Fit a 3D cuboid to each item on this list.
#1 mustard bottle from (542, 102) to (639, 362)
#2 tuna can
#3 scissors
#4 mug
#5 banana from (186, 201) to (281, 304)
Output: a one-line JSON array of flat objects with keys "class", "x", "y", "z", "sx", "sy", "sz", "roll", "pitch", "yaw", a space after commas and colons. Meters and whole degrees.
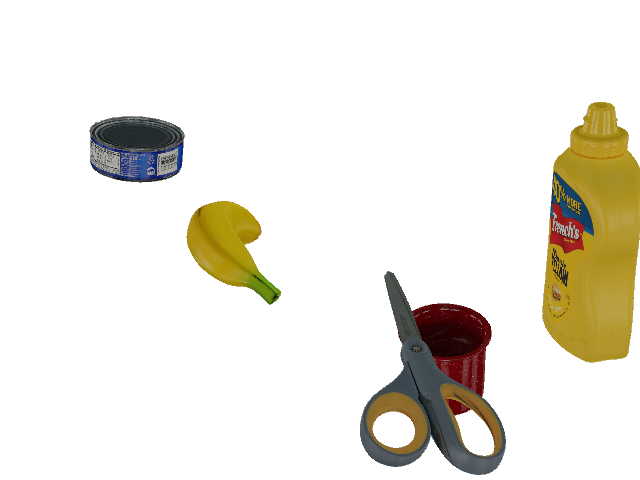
[{"class": "mustard bottle", "x": 0.206, "y": -0.011, "z": 0.806, "sx": 0.058, "sy": 0.192, "sz": 0.096, "roll": -6, "pitch": 26, "yaw": -7}, {"class": "tuna can", "x": -0.169, "y": -0.084, "z": 0.981, "sx": 0.086, "sy": 0.034, "sz": 0.086, "roll": 6, "pitch": 25, "yaw": -3}, {"class": "scissors", "x": 0.048, "y": 0.083, "z": 0.700, "sx": 0.096, "sy": 0.016, "sz": 0.202, "roll": -9, "pitch": 35, "yaw": -21}, {"class": "mug", "x": 0.133, "y": 0.118, "z": 1.094, "sx": 0.093, "sy": 0.081, "sz": 0.117, "roll": 19, "pitch": 39, "yaw": 32}, {"class": "banana", "x": -0.071, "y": 0.001, "z": 0.814, "sx": 0.037, "sy": 0.069, "sz": 0.198, "roll": -43, "pitch": 16, "yaw": 7}]
